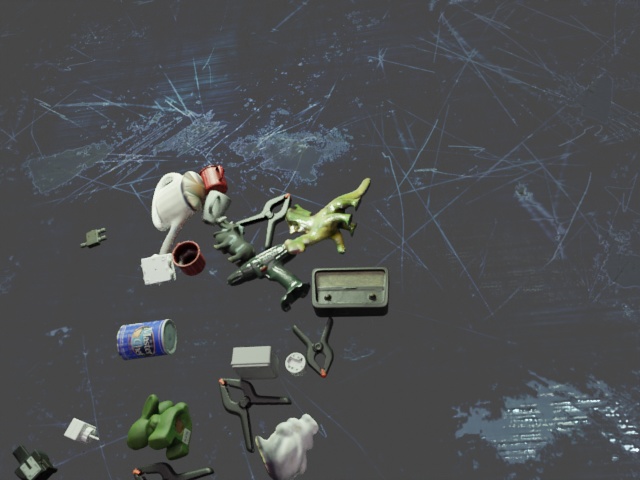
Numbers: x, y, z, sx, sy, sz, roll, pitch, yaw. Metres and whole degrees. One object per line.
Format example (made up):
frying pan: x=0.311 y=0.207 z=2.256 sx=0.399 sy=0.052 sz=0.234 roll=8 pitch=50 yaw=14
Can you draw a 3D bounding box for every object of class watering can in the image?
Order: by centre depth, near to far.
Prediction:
watering can: x=-0.484 y=-0.092 z=1.747 sx=0.222 sy=0.103 sz=0.355 roll=-27 pitch=58 yaw=25

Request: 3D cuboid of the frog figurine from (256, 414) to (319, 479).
frog figurine: x=-0.067 y=0.519 z=1.285 sx=0.160 sy=0.122 sz=0.137 roll=-23 pitch=89 yaw=-15

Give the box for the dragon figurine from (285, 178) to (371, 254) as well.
dragon figurine: x=0.005 y=-0.084 z=1.668 sx=0.243 sy=0.119 sz=0.420 roll=9 pitch=43 yaw=17
